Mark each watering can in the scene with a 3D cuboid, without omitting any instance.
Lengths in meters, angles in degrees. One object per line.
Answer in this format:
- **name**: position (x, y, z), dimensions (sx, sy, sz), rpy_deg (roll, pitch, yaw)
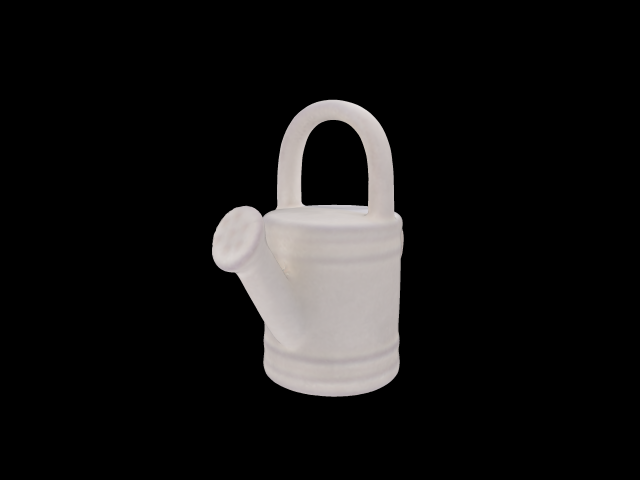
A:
- **watering can**: position (0.005, 0.002, 0.399), dimensions (0.100, 0.194, 0.173), rpy_deg (4, 12, 18)
